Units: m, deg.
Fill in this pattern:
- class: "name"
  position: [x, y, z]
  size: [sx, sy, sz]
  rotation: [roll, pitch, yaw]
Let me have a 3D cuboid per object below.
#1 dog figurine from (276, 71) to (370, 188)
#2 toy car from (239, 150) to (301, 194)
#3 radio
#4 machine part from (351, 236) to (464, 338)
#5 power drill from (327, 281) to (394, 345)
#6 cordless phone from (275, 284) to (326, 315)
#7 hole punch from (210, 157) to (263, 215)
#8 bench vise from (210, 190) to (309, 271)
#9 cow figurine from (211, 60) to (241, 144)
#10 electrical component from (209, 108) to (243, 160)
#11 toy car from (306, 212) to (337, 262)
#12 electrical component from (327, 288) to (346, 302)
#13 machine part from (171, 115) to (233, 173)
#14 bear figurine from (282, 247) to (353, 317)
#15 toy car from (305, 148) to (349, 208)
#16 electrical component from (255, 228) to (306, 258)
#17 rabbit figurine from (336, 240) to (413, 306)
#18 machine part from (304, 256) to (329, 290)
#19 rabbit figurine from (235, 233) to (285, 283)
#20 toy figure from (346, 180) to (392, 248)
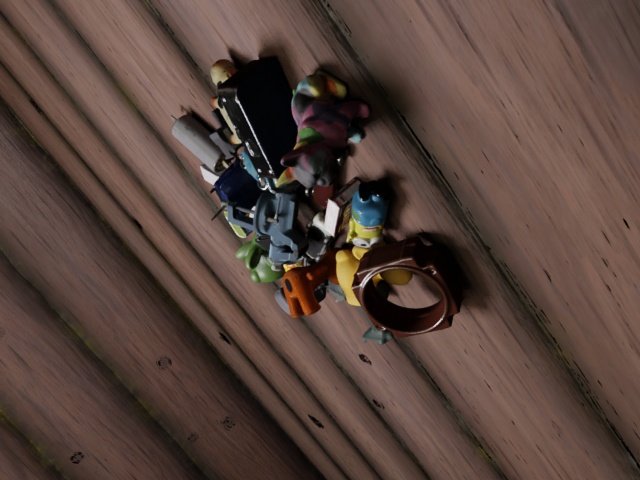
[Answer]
- class: "dog figurine"
  position: [-0.018, -0.190, 0.977]
  size: [0.192, 0.219, 0.108]
  rotation: [41, 149, 9]
- class: "toy car"
  position: [-0.112, -0.187, 1.260]
  size: [0.162, 0.109, 0.102]
  rotation: [45, 132, 28]
- class: "radio"
  position: [-0.109, -0.247, 1.123]
  size: [0.073, 0.131, 0.229]
  rotation: [12, 137, 46]
- class: "machine part"
  position: [0.184, 0.106, 1.139]
  size: [0.201, 0.087, 0.201]
  rotation: [-18, 114, 29]
- class: "power drill"
  position: [0.111, 0.174, 1.441]
  size: [0.232, 0.086, 0.207]
  rotation: [-3, 116, 52]
- class: "cordless phone"
  position: [-0.085, 0.152, 1.612]
  size: [0.184, 0.146, 0.088]
  rotation: [6, 119, 53]
- class: "hole punch"
  position: [-0.211, -0.138, 1.426]
  size: [0.092, 0.142, 0.115]
  rotation: [37, 165, 21]
- class: "bench vise"
  position: [-0.142, -0.040, 1.348]
  size: [0.241, 0.129, 0.223]
  rotation: [16, 126, 19]
- class: "cow figurine"
  position: [-0.186, -0.308, 1.206]
  size: [0.127, 0.085, 0.194]
  rotation: [19, 140, 52]
- class: "electrical component"
  position: [-0.234, -0.269, 1.337]
  size: [0.119, 0.075, 0.048]
  rotation: [52, 152, -20]
- class: "toy car"
  position: [-0.003, -0.004, 1.384]
  size: [0.073, 0.056, 0.201]
  rotation: [41, 155, 9]
- class: "electrical component"
  position: [0.054, 0.150, 1.546]
  size: [0.063, 0.021, 0.094]
  rotation: [47, 151, 0]
- class: "machine part"
  position: [-0.321, -0.263, 1.466]
  size: [0.243, 0.079, 0.079]
  rotation: [42, 153, 11]
- class: "bear figurine"
  position: [0.008, 0.098, 1.335]
  size: [0.120, 0.196, 0.132]
  rotation: [-24, 85, 59]
- class: "toy car"
  position: [0.015, -0.147, 1.168]
  size: [0.089, 0.053, 0.202]
  rotation: [21, 145, 15]
- class: "electrical component"
  position: [-0.112, -0.002, 1.490]
  size: [0.115, 0.058, 0.134]
  rotation: [-11, 136, 46]
- class: "rabbit figurine"
  position: [0.131, 0.060, 1.249]
  size: [0.173, 0.122, 0.162]
  rotation: [-1, 118, 38]
- class: "machine part"
  position: [-0.016, 0.091, 1.466]
  size: [0.139, 0.039, 0.084]
  rotation: [-145, 63, -64]
- class: "rabbit figurine"
  position: [-0.170, 0.032, 1.598]
  size: [0.121, 0.159, 0.170]
  rotation: [33, 136, 45]
- class: "toy figure"
  position: [0.104, -0.056, 1.128]
  size: [0.082, 0.089, 0.180]
  rotation: [12, 144, 10]
